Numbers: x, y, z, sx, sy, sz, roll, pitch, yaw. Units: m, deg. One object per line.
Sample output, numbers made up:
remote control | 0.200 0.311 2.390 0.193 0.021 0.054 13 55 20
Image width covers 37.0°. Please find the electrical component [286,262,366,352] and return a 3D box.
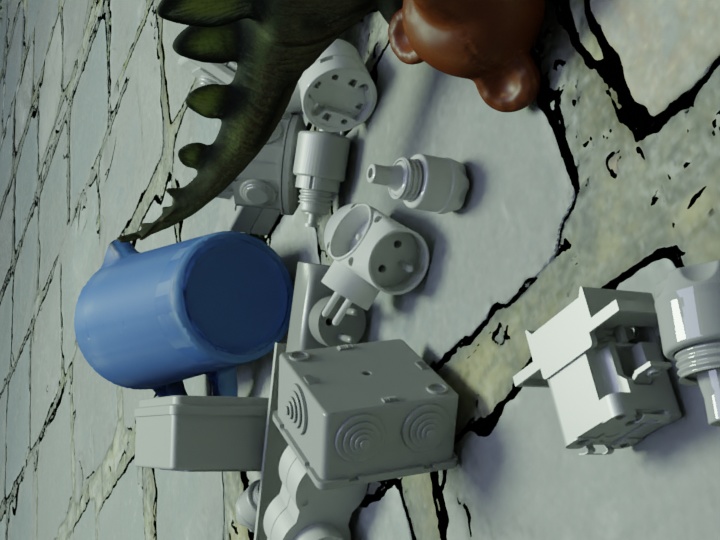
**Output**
electrical component | -0.021 0.036 0.763 0.079 0.043 0.077 8 91 64

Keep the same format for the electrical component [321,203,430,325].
electrical component | 0.000 0.000 0.713 0.079 0.044 0.077 -58 28 1

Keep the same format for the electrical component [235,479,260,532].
electrical component | -0.073 0.179 0.842 0.061 0.035 0.035 -53 39 42

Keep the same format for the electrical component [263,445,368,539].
electrical component | -0.030 0.186 0.731 0.074 0.052 0.138 44 122 59

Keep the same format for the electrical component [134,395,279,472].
electrical component | -0.113 0.130 0.853 0.109 0.109 0.056 -17 70 62

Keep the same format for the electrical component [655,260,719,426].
electrical component | 0.143 0.030 0.428 0.043 0.043 0.062 -36 53 56

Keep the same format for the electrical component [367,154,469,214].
electrical component | 0.034 -0.054 0.654 0.035 0.061 0.035 -27 59 60

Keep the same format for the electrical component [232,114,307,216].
electrical component | -0.071 -0.085 0.860 0.080 0.051 0.080 6 -90 -85

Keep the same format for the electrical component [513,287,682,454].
electrical component | 0.112 0.047 0.489 0.081 0.042 0.063 -48 44 50

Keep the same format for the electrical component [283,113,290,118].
electrical component | -0.087 -0.138 0.934 0.047 0.055 0.055 -65 31 25

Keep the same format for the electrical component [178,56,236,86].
electrical component | -0.115 -0.201 0.966 0.096 0.062 0.061 -63 23 -13

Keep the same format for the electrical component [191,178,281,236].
electrical component | -0.113 -0.080 0.946 0.047 0.076 0.083 -55 37 43

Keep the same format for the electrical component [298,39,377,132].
electrical component | -0.019 -0.138 0.795 0.047 0.055 0.055 -106 34 -46

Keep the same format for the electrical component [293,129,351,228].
electrical component | -0.031 -0.071 0.816 0.040 0.040 0.078 15 97 64

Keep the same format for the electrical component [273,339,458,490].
electrical component | 0.003 0.082 0.641 0.100 0.100 0.048 -137 46 -59

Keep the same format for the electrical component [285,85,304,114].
electrical component | -0.069 -0.177 0.858 0.108 0.060 0.108 175 90 -84
